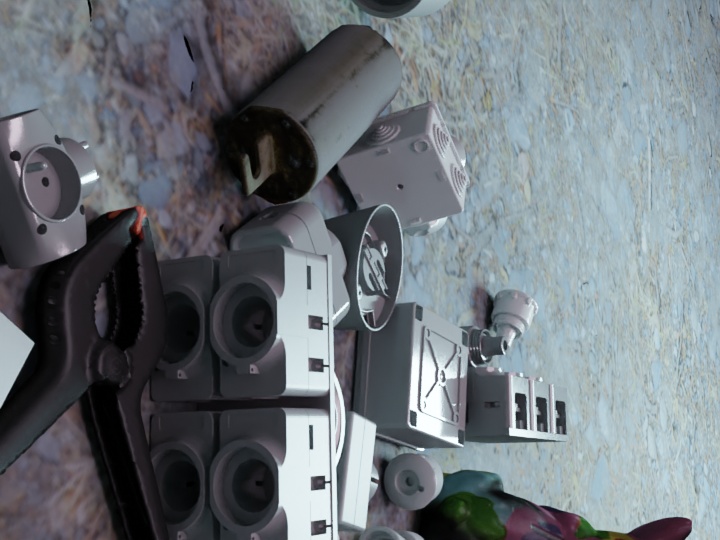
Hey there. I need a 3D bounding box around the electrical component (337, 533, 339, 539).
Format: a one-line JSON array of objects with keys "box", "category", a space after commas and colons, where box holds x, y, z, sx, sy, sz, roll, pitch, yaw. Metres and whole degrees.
[{"box": [-0.041, 0.209, 0.753, 0.078, 0.058, 0.057, -21, 105, -58], "category": "electrical component"}]

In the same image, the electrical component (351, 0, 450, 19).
[{"box": [0.029, -0.268, 0.923, 0.060, 0.108, 0.108, -31, 111, -51], "category": "electrical component"}]

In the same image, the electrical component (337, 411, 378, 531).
[{"box": [-0.011, 0.158, 0.823, 0.076, 0.047, 0.083, 36, 54, -52], "category": "electrical component"}]

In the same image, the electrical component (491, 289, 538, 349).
[{"box": [0.159, 0.055, 1.137, 0.048, 0.048, 0.062, 54, 48, -40], "category": "electrical component"}]

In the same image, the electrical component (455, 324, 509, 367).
[{"box": [0.111, 0.074, 1.032, 0.048, 0.062, 0.048, 18, 69, -57], "category": "electrical component"}]

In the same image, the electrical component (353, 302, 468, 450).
[{"box": [0.046, 0.093, 0.924, 0.109, 0.056, 0.108, 30, 59, -54], "category": "electrical component"}]

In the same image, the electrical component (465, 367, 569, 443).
[{"box": [0.132, 0.131, 1.029, 0.150, 0.089, 0.061, 19, 68, -57], "category": "electrical component"}]

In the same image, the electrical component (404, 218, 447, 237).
[{"box": [0.061, -0.055, 0.993, 0.062, 0.043, 0.043, -21, 103, -60], "category": "electrical component"}]

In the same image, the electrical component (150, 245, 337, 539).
[{"box": [-0.076, 0.084, 0.669, 0.060, 0.105, 0.186, 13, 73, -58], "category": "electrical component"}]

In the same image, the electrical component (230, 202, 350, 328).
[{"box": [-0.048, 0.002, 0.785, 0.059, 0.054, 0.095, -45, 122, -53], "category": "electrical component"}]

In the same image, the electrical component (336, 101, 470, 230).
[{"box": [0.036, -0.082, 0.902, 0.048, 0.100, 0.099, -79, 147, -51], "category": "electrical component"}]

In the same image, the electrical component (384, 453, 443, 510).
[{"box": [0.052, 0.180, 0.930, 0.062, 0.048, 0.048, 9, 77, -66], "category": "electrical component"}]

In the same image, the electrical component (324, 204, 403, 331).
[{"box": [0.000, 0.000, 0.856, 0.099, 0.064, 0.099, 18, 68, -57], "category": "electrical component"}]

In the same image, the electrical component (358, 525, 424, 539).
[{"box": [0.028, 0.233, 0.876, 0.055, 0.045, 0.045, 30, 59, -54], "category": "electrical component"}]

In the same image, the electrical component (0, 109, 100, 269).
[{"box": [-0.172, -0.050, 0.592, 0.079, 0.044, 0.077, -39, 118, -55], "category": "electrical component"}]

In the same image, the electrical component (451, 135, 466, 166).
[{"box": [0.065, -0.103, 1.013, 0.065, 0.044, 0.044, -22, 103, -54], "category": "electrical component"}]

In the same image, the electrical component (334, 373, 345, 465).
[{"box": [-0.051, 0.105, 0.752, 0.108, 0.060, 0.108, 18, 69, -57], "category": "electrical component"}]
